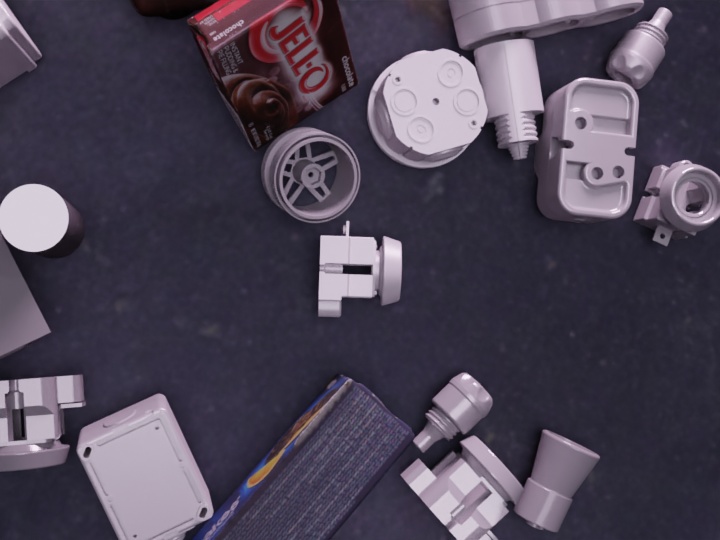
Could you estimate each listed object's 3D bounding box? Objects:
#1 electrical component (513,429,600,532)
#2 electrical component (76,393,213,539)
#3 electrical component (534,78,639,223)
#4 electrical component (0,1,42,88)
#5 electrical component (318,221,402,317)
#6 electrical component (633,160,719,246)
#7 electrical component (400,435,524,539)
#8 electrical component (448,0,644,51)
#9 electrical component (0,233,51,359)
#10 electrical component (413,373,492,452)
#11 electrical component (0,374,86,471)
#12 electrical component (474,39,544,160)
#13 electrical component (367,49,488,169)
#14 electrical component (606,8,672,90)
[{"bbox_3d":[0.137,0.152,0.764,0.044,0.044,0.065,25,89,-7],"label":"electrical component"},{"bbox_3d":[-0.140,0.138,0.713,0.062,0.061,0.096,-24,100,-9],"label":"electrical component"},{"bbox_3d":[0.159,-0.083,0.765,0.054,0.059,0.095,5,87,-9],"label":"electrical component"},{"bbox_3d":[-0.261,-0.171,0.676,0.056,0.109,0.108,-35,94,-6],"label":"electrical component"},{"bbox_3d":[0.000,0.000,0.745,0.055,0.048,0.066,2,88,-1],"label":"electrical component"},{"bbox_3d":[0.232,-0.050,0.777,0.048,0.055,0.066,23,85,-8],"label":"electrical component"},{"bbox_3d":[0.076,0.153,0.746,0.057,0.058,0.078,-42,95,-5],"label":"electrical component"},{"bbox_3d":[0.129,-0.208,0.767,0.138,0.052,0.073,-13,90,-9],"label":"electrical component"},{"bbox_3d":[-0.290,-0.017,0.675,0.105,0.060,0.186,-27,93,-28],"label":"electrical component"},{"bbox_3d":[0.063,0.103,0.757,0.061,0.035,0.035,-43,95,-6],"label":"electrical component"},{"bbox_3d":[-0.220,0.099,0.701,0.078,0.058,0.057,-4,86,-9],"label":"electrical component"},{"bbox_3d":[0.108,-0.119,0.766,0.043,0.043,0.081,-8,90,-9],"label":"electrical component"},{"bbox_3d":[0.048,-0.113,0.752,0.080,0.051,0.080,0,88,-9],"label":"electrical component"},{"bbox_3d":[0.208,-0.165,0.788,0.035,0.035,0.061,35,81,-6],"label":"electrical component"}]
